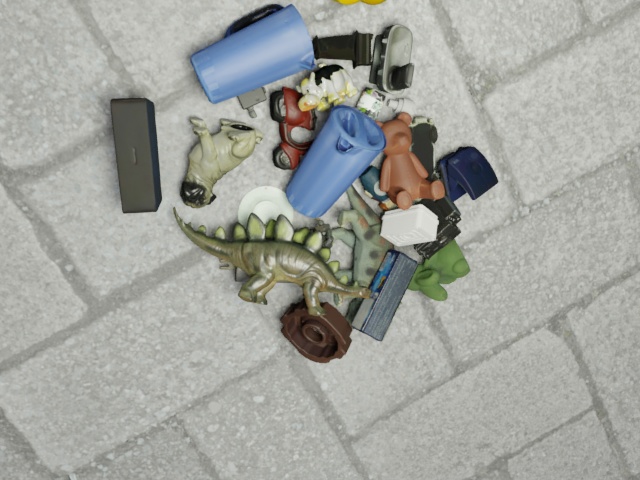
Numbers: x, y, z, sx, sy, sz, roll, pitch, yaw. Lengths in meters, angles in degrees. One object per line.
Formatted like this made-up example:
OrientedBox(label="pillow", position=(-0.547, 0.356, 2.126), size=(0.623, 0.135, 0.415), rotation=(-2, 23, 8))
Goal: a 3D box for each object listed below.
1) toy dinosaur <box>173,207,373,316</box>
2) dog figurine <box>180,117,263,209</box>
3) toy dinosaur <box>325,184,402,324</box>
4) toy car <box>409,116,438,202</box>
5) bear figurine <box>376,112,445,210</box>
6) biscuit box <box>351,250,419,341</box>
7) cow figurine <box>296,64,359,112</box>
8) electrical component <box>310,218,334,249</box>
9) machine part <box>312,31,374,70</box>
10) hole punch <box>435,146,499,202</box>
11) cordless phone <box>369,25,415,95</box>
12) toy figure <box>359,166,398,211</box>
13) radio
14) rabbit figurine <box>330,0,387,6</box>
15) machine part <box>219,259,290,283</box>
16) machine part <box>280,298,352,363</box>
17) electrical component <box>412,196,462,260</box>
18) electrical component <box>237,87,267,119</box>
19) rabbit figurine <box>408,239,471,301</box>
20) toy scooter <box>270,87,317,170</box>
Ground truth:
OrientedBox(label="toy dinosaur", position=(-0.108, 0.046, 1.174), size=(0.472, 0.105, 0.198), rotation=(14, 79, -3))
OrientedBox(label="dog figurine", position=(-0.218, -0.161, 1.186), size=(0.172, 0.121, 0.190), rotation=(5, 117, -9))
OrientedBox(label="toy dinosaur", position=(0.115, 0.039, 1.285), size=(0.192, 0.131, 0.404), rotation=(3, 99, -25))
OrientedBox(label="toy car", position=(0.240, -0.191, 1.280), size=(0.074, 0.056, 0.201), rotation=(-5, 103, -3))
OrientedBox(label="bear figurine", position=(0.187, -0.179, 1.195), size=(0.120, 0.132, 0.195), rotation=(-15, 106, -13))
OrientedBox(label="biscuit box", position=(0.148, 0.123, 1.216), size=(0.062, 0.059, 0.202), rotation=(31, 82, -22))
OrientedBox(label="cow figurine", position=(0.005, -0.332, 1.155), size=(0.167, 0.068, 0.098), rotation=(-30, 96, -47))
OrientedBox(label="electrical component", position=(-0.002, -0.003, 1.255), size=(0.078, 0.102, 0.045), rotation=(42, 54, 14))
OrientedBox(label="machine part", position=(0.050, -0.423, 1.194), size=(0.139, 0.039, 0.084), rotation=(-1, 111, -12))
OrientedBox(label="hole punch", position=(0.350, -0.156, 1.270), size=(0.142, 0.092, 0.115), rotation=(-32, 112, -30))
OrientedBox(label="cordless phone", position=(0.171, -0.388, 1.150), size=(0.089, 0.184, 0.146), rotation=(6, 103, -8))
OrientedBox(label="toy figure", position=(0.154, -0.107, 1.283), size=(0.064, 0.058, 0.154), rotation=(-33, 111, 25))
OrientedBox(label="radio", position=(-0.379, -0.178, 1.122), size=(0.073, 0.131, 0.229), rotation=(-2, 104, -10))
OrientedBox(label="rabbit figurine", position=(0.085, -0.564, 1.131), size=(0.162, 0.122, 0.173), rotation=(-44, 126, 5))
OrientedBox(label="machine part", position=(-0.114, 0.063, 1.261), size=(0.243, 0.079, 0.079), rotation=(2, 103, -12))
OrientedBox(label="machine part", position=(-0.008, 0.214, 1.283), size=(0.180, 0.056, 0.179), rotation=(17, 133, 19))
OrientedBox(label="electrical component", position=(0.266, -0.039, 1.267), size=(0.058, 0.115, 0.134), rotation=(24, 119, -42))
OrientedBox(label="electrical component", position=(-0.149, -0.318, 1.187), size=(0.063, 0.021, 0.094), rotation=(-24, 99, -5))
OrientedBox(label="rabbit figurine", position=(0.278, 0.082, 1.318), size=(0.170, 0.159, 0.121), rotation=(-28, 118, 12))
OrientedBox(label="toy scooter", position=(-0.041, -0.249, 1.201), size=(0.135, 0.075, 0.183), rotation=(-6, 107, -12))
